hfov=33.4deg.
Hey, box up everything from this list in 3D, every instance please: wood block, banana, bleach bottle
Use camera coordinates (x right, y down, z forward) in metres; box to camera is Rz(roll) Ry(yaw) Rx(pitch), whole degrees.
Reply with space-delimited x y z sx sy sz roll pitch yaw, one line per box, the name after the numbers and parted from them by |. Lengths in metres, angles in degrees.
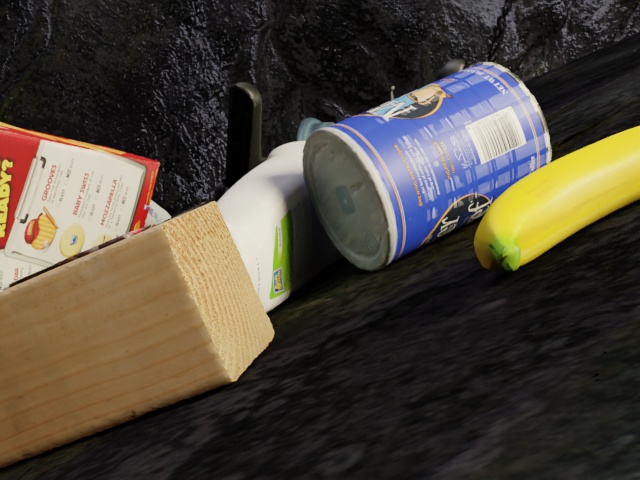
-0.143 0.062 0.604 0.206 0.090 0.090 -22 6 15 | wood block
0.145 -0.025 0.550 0.197 0.037 0.070 -28 25 -27 | banana
-0.042 -0.004 0.749 0.068 0.102 0.250 0 12 16 | bleach bottle

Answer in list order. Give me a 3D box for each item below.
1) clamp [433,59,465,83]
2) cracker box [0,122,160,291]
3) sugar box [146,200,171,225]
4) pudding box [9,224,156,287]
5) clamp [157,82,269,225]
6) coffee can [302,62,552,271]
0.083 -0.070 0.854 0.172 0.120 0.039 -25 22 27 | clamp
-0.219 0.002 0.769 0.072 0.164 0.213 16 4 27 | cracker box
-0.218 0.037 1.018 0.176 0.048 0.093 -47 3 9 | sugar box
-0.140 0.050 0.707 0.114 0.090 0.039 -21 4 31 | pudding box
-0.067 -0.043 0.886 0.165 0.036 0.209 -56 -21 9 | clamp
0.073 -0.053 0.740 0.140 0.103 0.103 -25 6 -23 | coffee can
